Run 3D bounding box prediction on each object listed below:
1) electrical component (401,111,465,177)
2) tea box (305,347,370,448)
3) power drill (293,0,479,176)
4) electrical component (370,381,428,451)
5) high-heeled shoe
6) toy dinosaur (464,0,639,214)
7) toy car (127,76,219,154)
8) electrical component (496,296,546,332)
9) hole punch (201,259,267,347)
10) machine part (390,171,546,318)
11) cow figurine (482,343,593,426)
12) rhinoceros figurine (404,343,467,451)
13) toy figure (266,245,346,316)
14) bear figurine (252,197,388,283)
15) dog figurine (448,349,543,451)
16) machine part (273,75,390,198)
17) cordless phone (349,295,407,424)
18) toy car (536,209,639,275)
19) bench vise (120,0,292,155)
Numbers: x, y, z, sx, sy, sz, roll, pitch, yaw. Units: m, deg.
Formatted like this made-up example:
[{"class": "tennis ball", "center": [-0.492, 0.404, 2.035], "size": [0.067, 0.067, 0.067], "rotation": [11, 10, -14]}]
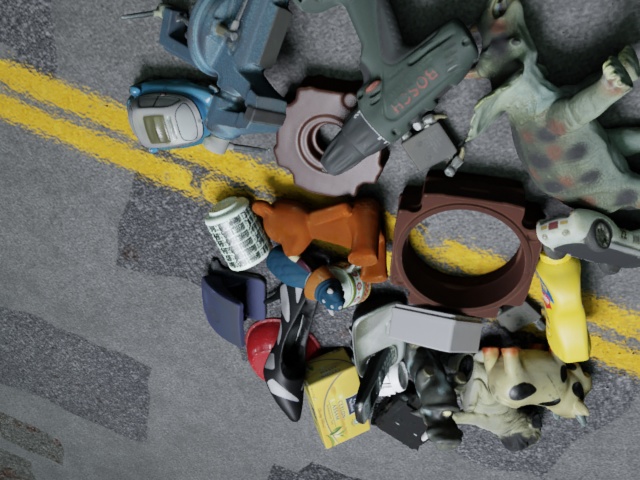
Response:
[{"class": "electrical component", "center": [0.152, -0.132, 0.728], "size": [0.078, 0.045, 0.102], "rotation": [-22, 113, 27]}, {"class": "tea box", "center": [0.028, 0.298, 1.014], "size": [0.098, 0.068, 0.169], "rotation": [-21, 119, -11]}, {"class": "power drill", "center": [0.050, -0.215, 0.639], "size": [0.232, 0.086, 0.207], "rotation": [-31, 83, 25]}, {"class": "electrical component", "center": [0.177, 0.327, 1.016], "size": [0.115, 0.058, 0.134], "rotation": [30, 127, -5]}, {"class": "high-heeled shoe", "center": [-0.028, 0.175, 0.913], "size": [0.145, 0.086, 0.248], "rotation": [-24, 77, 37]}, {"class": "toy dinosaur", "center": [0.317, -0.109, 0.654], "size": [0.404, 0.131, 0.192], "rotation": [45, 140, -21]}, {"class": "toy car", "center": [-0.219, -0.175, 0.786], "size": [0.162, 0.103, 0.109], "rotation": [4, 124, 18]}, {"class": "electrical component", "center": [0.314, 0.118, 0.855], "size": [0.094, 0.021, 0.063], "rotation": [40, 125, -11]}, {"class": "hole punch", "center": [-0.165, 0.119, 0.973], "size": [0.116, 0.092, 0.142], "rotation": [12, 129, 14]}, {"class": "machine part", "center": [0.207, 0.009, 0.780], "size": [0.201, 0.087, 0.201], "rotation": [9, 126, 11]}, {"class": "cow figurine", "center": [0.351, 0.226, 0.845], "size": [0.195, 0.127, 0.085], "rotation": [5, 171, -25]}, {"class": "rhinoceros figurine", "center": [0.183, 0.247, 0.881], "size": [0.073, 0.190, 0.112], "rotation": [9, 125, -16]}, {"class": "toy figure", "center": [-0.017, 0.059, 0.847], "size": [0.155, 0.058, 0.064], "rotation": [30, 168, 27]}, {"class": "bear figurine", "center": [-0.001, -0.006, 0.811], "size": [0.196, 0.132, 0.120], "rotation": [-4, 156, 12]}, {"class": "dog figurine", "center": [0.315, 0.271, 0.922], "size": [0.190, 0.121, 0.172], "rotation": [16, 130, -10]}, {"class": "machine part", "center": [0.016, -0.142, 0.760], "size": [0.180, 0.056, 0.179], "rotation": [9, 125, 14]}, {"class": "cordless phone", "center": [0.081, 0.191, 0.879], "size": [0.089, 0.184, 0.146], "rotation": [6, 124, 19]}, {"class": "toy car", "center": [0.368, 0.004, 0.698], "size": [0.201, 0.056, 0.073], "rotation": [12, 162, -28]}, {"class": "bench vise", "center": [-0.135, -0.236, 0.694], "size": [0.241, 0.129, 0.223], "rotation": [33, 123, 26]}]
